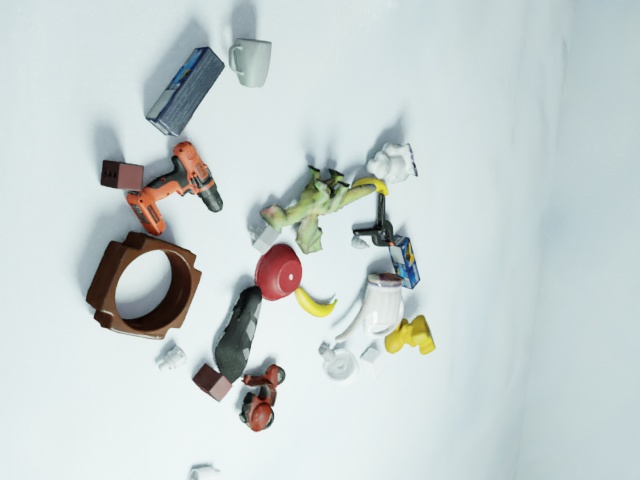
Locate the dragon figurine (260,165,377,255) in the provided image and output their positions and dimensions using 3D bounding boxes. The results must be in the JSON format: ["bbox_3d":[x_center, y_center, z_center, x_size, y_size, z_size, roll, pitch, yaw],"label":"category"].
[{"bbox_3d":[0.004,-0.073,1.458,0.409,0.124,0.240,6,112,-47],"label":"dragon figurine"}]

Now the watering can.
[{"bbox_3d":[0.180,0.220,1.688,0.348,0.104,0.223,-1,99,-48],"label":"watering can"}]

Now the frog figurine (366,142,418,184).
[{"bbox_3d":[0.219,-0.241,1.652,0.160,0.125,0.134,-16,127,-6],"label":"frog figurine"}]
